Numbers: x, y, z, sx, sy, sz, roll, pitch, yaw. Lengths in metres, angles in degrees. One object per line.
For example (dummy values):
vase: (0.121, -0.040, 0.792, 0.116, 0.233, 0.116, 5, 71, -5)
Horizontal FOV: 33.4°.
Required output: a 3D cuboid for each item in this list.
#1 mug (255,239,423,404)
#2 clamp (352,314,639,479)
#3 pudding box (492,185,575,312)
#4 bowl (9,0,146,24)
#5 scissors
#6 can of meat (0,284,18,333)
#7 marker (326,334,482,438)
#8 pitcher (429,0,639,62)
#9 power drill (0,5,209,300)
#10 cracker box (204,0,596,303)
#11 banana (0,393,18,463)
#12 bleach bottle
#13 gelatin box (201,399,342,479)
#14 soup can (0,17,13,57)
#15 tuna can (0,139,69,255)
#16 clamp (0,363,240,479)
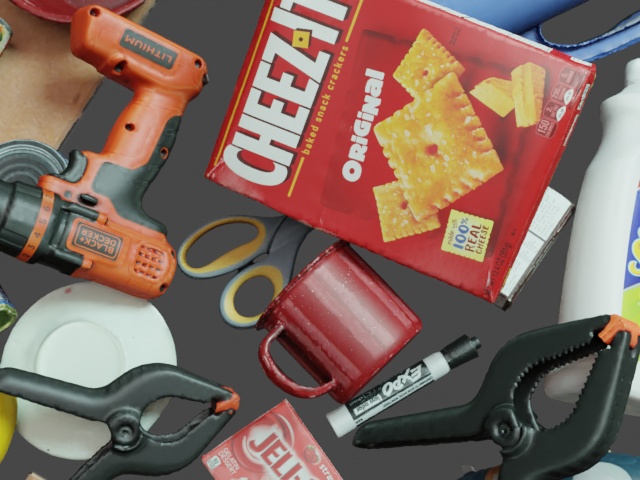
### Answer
mug: (0.009, 0.063, 0.727, 0.081, 0.093, 0.117, 46, 50, 8)
clamp: (0.116, 0.120, 0.681, 0.210, 0.036, 0.165, -55, 51, 13)
pudding box: (0.113, -0.017, 0.773, 0.113, 0.039, 0.090, 34, 82, 14)
bowl: (-0.179, -0.233, 0.841, 0.162, 0.055, 0.162, -1, 75, 4)
scissors: (-0.005, 0.001, 0.788, 0.201, 0.016, 0.096, -18, 76, -1)
can of meat: (-0.284, 0.045, 0.776, 0.102, 0.057, 0.084, -33, 78, -5)
marker: (0.061, 0.102, 0.755, 0.121, 0.020, 0.020, -30, 75, -4)
pitcher: (0.155, -0.209, 0.782, 0.243, 0.145, 0.149, -29, 56, 0)
power drill: (-0.170, -0.068, 0.762, 0.184, 0.057, 0.187, 24, 74, -27)
cracker box: (0.051, -0.077, 0.706, 0.214, 0.072, 0.164, 23, 105, 9)
banana: (-0.273, 0.164, 0.748, 0.069, 0.037, 0.197, 38, 83, -6)
bleach bottle: (0.215, -0.009, 0.741, 0.102, 0.068, 0.251, 15, 73, -25)
gelatin box: (-0.028, 0.167, 0.738, 0.073, 0.030, 0.089, -34, 76, -7)
soup can: (-0.287, -0.129, 0.815, 0.068, 0.068, 0.102, 20, 78, 9)
tuna can: (-0.222, -0.032, 0.802, 0.086, 0.034, 0.086, -1, 75, 4)
clamp: (-0.140, 0.141, 0.739, 0.171, 0.039, 0.120, -4, 100, -10)
